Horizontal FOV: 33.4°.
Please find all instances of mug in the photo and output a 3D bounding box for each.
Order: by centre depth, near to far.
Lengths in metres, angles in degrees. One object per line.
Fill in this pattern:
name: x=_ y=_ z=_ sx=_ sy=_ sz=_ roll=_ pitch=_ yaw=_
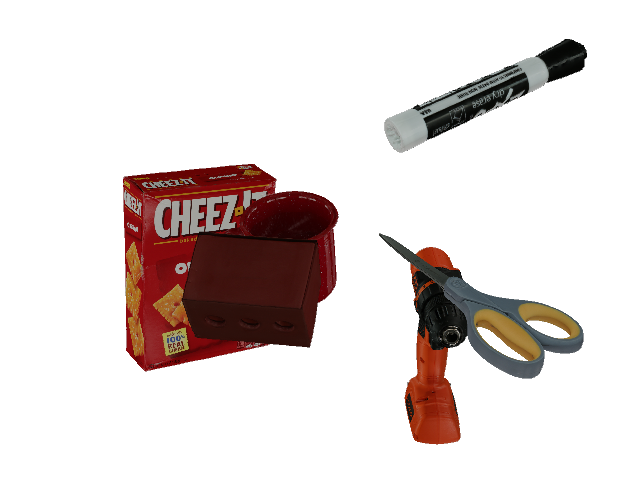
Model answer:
mug: x=-0.039 y=0.012 z=1.022 sx=0.117 sy=0.081 sz=0.093 roll=-3 pitch=35 yaw=3

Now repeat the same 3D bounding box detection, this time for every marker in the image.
marker: x=0.089 y=-0.078 z=0.560 sx=0.121 sy=0.020 sz=0.020 roll=-26 pitch=8 yaw=-16

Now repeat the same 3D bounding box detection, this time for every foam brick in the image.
foam brick: x=-0.041 y=0.031 z=0.676 sx=0.078 sy=0.051 sz=0.053 roll=4 pitch=-34 yaw=8

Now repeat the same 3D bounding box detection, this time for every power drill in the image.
power drill: x=0.126 y=0.121 z=1.145 sx=0.057 sy=0.188 sz=0.184 roll=1 pitch=23 yaw=0

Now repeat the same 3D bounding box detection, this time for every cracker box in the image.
cracker box: x=-0.137 y=0.029 z=1.221 sx=0.163 sy=0.214 sz=0.072 roll=-8 pitch=23 yaw=-29

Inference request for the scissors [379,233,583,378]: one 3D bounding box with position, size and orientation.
scissors: x=0.126 y=0.041 z=0.826 sx=0.096 sy=0.016 sz=0.202 roll=-4 pitch=31 yaw=-20
